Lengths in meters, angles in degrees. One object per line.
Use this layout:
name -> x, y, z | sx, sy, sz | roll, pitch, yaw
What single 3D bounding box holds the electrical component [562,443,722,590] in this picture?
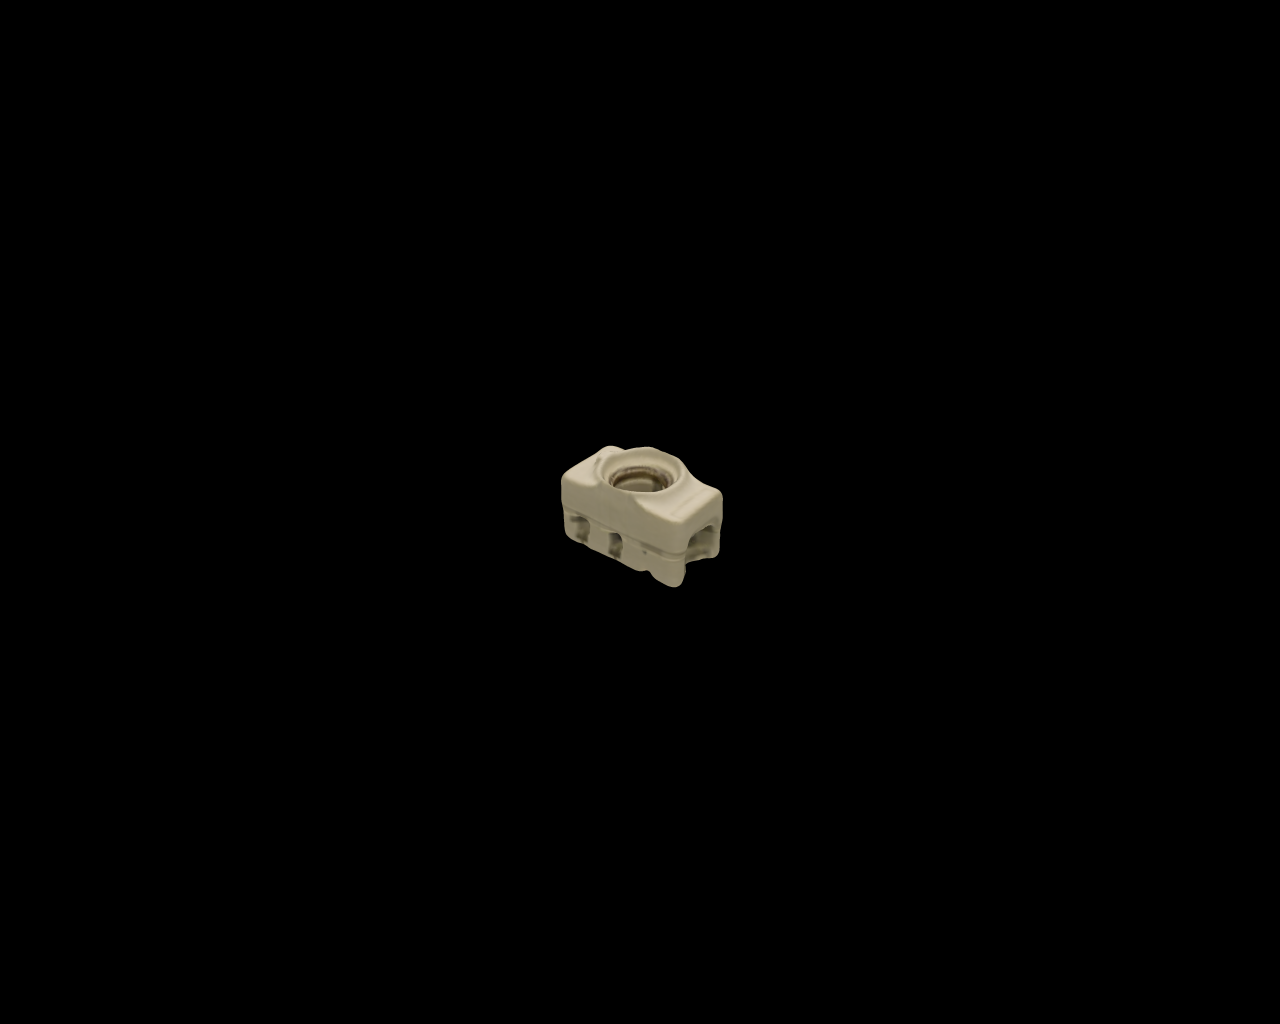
electrical component -> 0.001, -0.003, 0.650 | 0.089, 0.055, 0.050 | 24, 41, 31
